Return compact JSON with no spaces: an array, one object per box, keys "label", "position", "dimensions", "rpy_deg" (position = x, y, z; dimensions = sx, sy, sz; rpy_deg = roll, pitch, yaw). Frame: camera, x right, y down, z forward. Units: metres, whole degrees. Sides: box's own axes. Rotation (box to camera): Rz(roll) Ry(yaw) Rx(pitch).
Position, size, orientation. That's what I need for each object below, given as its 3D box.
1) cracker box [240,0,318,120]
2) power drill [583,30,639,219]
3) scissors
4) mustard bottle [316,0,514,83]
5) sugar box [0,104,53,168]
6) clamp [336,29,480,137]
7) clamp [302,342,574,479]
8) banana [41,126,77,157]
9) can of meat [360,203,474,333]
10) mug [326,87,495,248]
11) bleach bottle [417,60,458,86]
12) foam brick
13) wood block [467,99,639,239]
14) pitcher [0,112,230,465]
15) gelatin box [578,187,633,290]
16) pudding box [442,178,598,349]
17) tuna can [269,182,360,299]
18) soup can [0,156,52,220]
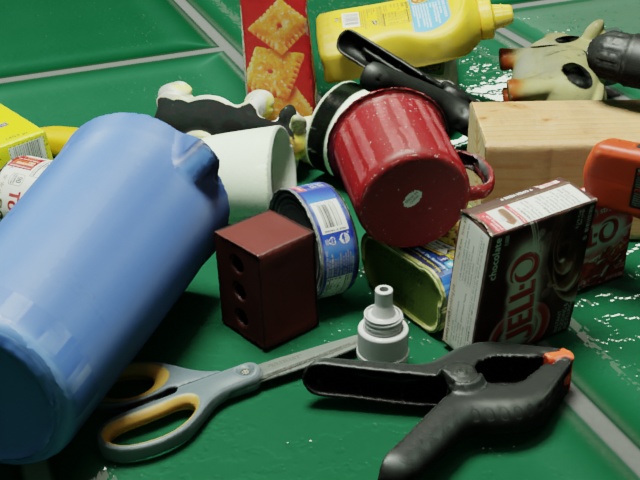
[{"label":"cracker box","position":[-0.041,-0.218,1.042],"dimensions":[0.072,0.214,0.164],"rpy_deg":[-3,29,-2]},{"label":"power drill","position":[0.263,-0.090,0.789],"dimensions":[0.185,0.057,0.187],"rpy_deg":[18,46,26]},{"label":"scissors","position":[-0.067,0.086,0.706],"dimensions":[0.201,0.016,0.096],"rpy_deg":[-25,37,-36]},{"label":"mustard bottle","position":[0.094,-0.206,1.053],"dimensions":[0.191,0.058,0.096],"rpy_deg":[-10,35,6]},{"label":"sugar box","position":[-0.329,-0.094,0.993],"dimensions":[0.093,0.048,0.176],"rpy_deg":[-24,36,-31]},{"label":"clamp","position":[0.109,-0.120,0.946],"dimensions":[0.210,0.036,0.164],"rpy_deg":[27,17,-9]},{"label":"clamp","position":[0.077,0.093,0.666],"dimensions":[0.171,0.039,0.120],"rpy_deg":[-12,36,-30]},{"label":"banana","position":[-0.189,-0.073,0.960],"dimensions":[0.069,0.037,0.198],"rpy_deg":[-3,20,-42]},{"label":"can of meat","position":[0.091,0.017,0.782],"dimensions":[0.083,0.057,0.102],"rpy_deg":[-21,34,-27]},{"label":"mug","position":[0.069,-0.048,0.760],"dimensions":[0.117,0.093,0.081],"rpy_deg":[5,34,-16]},{"label":"bleach bottle","position":[0.092,-0.171,1.111],"dimensions":[0.102,0.068,0.250],"rpy_deg":[-2,32,5]},{"label":"foam brick","position":[-0.037,0.027,0.748],"dimensions":[0.051,0.078,0.053],"rpy_deg":[-25,36,-34]},{"label":"wood block","position":[0.229,-0.058,0.876],"dimensions":[0.206,0.091,0.090],"rpy_deg":[-1,30,0]},{"label":"pitcher","position":[-0.164,0.031,0.688],"dimensions":[0.145,0.149,0.242],"rpy_deg":[12,33,10]},{"label":"gelatin box","position":[0.188,0.002,0.789],"dimensions":[0.089,0.073,0.030],"rpy_deg":[-15,33,-24]},{"label":"pudding box","position":[0.132,0.022,0.715],"dimensions":[0.089,0.113,0.039],"rpy_deg":[-19,38,-27]},{"label":"tuna can","position":[-0.005,0.001,0.784],"dimensions":[0.033,0.086,0.086],"rpy_deg":[-14,32,-25]},{"label":"soup can","position":[-0.205,-0.027,0.858],"dimensions":[0.102,0.068,0.068],"rpy_deg":[13,32,25]}]
